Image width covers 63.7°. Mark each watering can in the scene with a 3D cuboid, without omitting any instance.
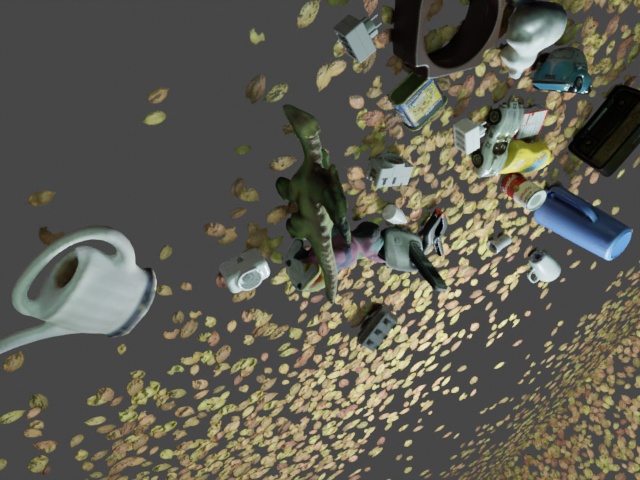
[{"bbox_3d":[-0.442,0.120,0.920,0.345,0.106,0.221,-48,136,9],"label":"watering can"}]

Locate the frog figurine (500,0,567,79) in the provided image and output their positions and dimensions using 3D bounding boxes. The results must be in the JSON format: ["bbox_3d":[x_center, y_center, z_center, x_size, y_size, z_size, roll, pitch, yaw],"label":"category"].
[{"bbox_3d":[0.437,-0.414,1.075,0.139,0.124,0.156,-21,125,-45],"label":"frog figurine"}]

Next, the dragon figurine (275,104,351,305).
[{"bbox_3d":[0.003,-0.048,0.945,0.122,0.244,0.407,-17,99,-7],"label":"dragon figurine"}]
